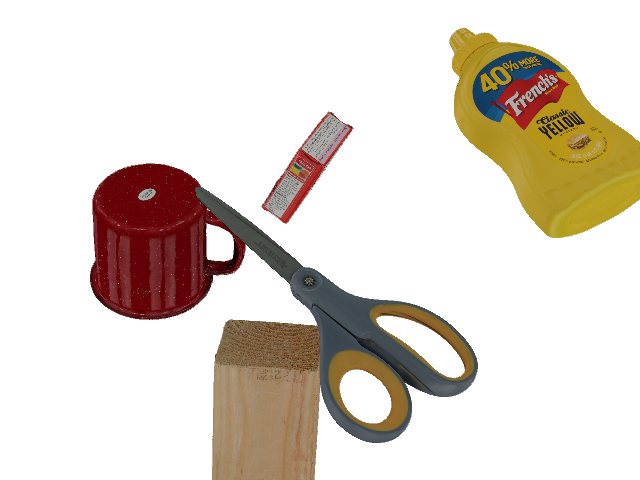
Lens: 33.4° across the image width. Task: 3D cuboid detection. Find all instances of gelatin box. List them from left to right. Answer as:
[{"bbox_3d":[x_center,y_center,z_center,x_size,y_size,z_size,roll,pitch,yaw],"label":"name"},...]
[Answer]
[{"bbox_3d":[-0.012,-0.067,0.957,0.030,0.073,0.089,35,35,-2],"label":"gelatin box"}]

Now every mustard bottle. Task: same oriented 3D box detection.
[{"bbox_3d":[0.157,-0.094,0.803,0.096,0.192,0.058,-25,-31,-15],"label":"mustard bottle"}]

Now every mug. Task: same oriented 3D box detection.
[{"bbox_3d":[-0.113,-0.001,0.788,0.117,0.081,0.093,7,41,1],"label":"mug"}]

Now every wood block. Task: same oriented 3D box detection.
[{"bbox_3d":[-0.049,0.185,0.959,0.090,0.206,0.091,4,21,1],"label":"wood block"}]

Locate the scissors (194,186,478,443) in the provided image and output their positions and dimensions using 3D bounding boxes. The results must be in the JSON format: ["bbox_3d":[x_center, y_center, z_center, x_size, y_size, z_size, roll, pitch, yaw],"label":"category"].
[{"bbox_3d":[-0.010,0.043,0.603,0.202,0.096,0.016,26,-34,13],"label":"scissors"}]
